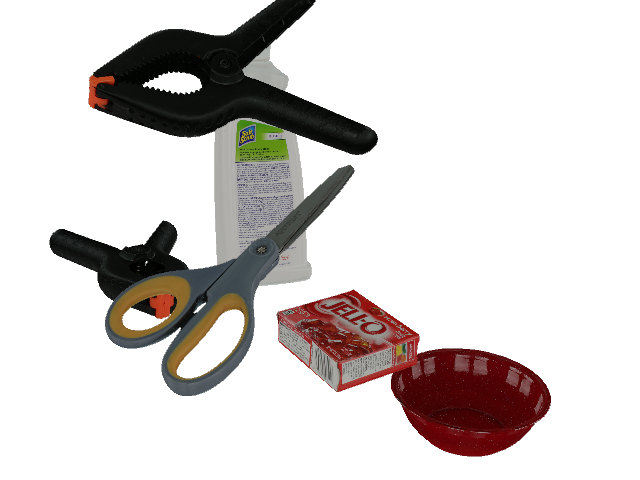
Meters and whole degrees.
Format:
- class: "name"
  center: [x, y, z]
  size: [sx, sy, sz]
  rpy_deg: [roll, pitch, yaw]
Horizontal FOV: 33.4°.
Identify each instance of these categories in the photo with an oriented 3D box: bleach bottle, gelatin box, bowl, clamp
- class: "bleach bottle"
  center: [-0.060, -0.081, 1.111]
  size: [0.102, 0.251, 0.068]
  rpy_deg: [-5, 16, -22]
- class: "gelatin box"
  center: [0.019, 0.073, 0.807]
  size: [0.073, 0.030, 0.089]
  rpy_deg: [-14, 29, -29]
- class: "bowl"
  center: [0.151, 0.172, 1.091]
  size: [0.162, 0.055, 0.162]
  rpy_deg: [2, 24, -1]
- class: "clamp"
  center: [-0.157, 0.020, 0.957]
  size: [0.120, 0.039, 0.172]
  rpy_deg: [-16, 31, -31]
- class: "clamp"
  center: [-0.066, -0.116, 0.803]
  size: [0.209, 0.165, 0.036]
  rpy_deg: [-16, -28, -22]

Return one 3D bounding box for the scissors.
- class: "scissors"
  center: [-0.056, 0.010, 0.644]
  size: [0.096, 0.016, 0.201]
  rpy_deg: [12, 46, 16]
